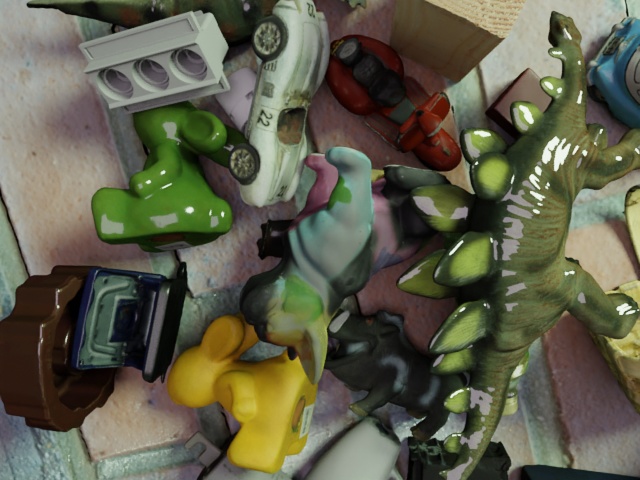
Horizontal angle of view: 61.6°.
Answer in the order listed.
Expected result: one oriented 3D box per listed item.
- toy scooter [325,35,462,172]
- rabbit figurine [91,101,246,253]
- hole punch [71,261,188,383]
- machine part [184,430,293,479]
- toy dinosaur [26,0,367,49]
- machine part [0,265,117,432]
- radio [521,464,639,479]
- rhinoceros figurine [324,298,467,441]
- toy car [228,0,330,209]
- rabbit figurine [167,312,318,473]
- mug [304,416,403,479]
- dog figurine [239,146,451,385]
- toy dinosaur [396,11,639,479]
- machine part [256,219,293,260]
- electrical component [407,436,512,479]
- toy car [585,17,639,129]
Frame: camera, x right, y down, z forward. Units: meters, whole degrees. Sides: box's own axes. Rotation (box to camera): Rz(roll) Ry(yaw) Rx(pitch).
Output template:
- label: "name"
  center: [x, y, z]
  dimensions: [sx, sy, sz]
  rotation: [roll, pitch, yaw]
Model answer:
- label: "toy scooter"
  center: [0.073, -0.136, 0.527]
  dimensions: [0.184, 0.135, 0.075]
  rotation: [44, 100, -1]
- label: "rabbit figurine"
  center: [-0.155, -0.083, 0.564]
  dimensions: [0.159, 0.121, 0.170]
  rotation: [-11, 78, 22]
- label: "hole punch"
  center: [-0.201, 0.088, 0.585]
  dimensions: [0.092, 0.116, 0.142]
  rotation: [7, 85, -1]
- label: "machine part"
  center: [-0.059, 0.310, 0.632]
  dimensions: [0.243, 0.079, 0.079]
  rotation: [43, 100, -1]
- label: "toy dinosaur"
  center: [-0.085, -0.270, 0.539]
  dimensions: [0.405, 0.131, 0.192]
  rotation: [-29, 94, 15]
- label: "machine part"
  center: [-0.273, 0.113, 0.581]
  dimensions: [0.056, 0.179, 0.179]
  rotation: [1, 98, 6]
- label: "radio"
  center: [0.340, 0.312, 0.566]
  dimensions: [0.230, 0.131, 0.073]
  rotation: [5, 97, 5]
- label: "rhinoceros figurine"
  center: [0.071, 0.137, 0.597]
  dimensions: [0.190, 0.073, 0.112]
  rotation: [30, 101, 0]
- label: "toy car"
  center: [-0.037, -0.129, 0.521]
  dimensions: [0.056, 0.073, 0.201]
  rotation: [24, 111, 23]
- label: "rabbit figurine"
  center: [-0.096, 0.158, 0.600]
  dimensions: [0.173, 0.122, 0.162]
  rotation: [9, 96, 23]
- label: "mug"
  center: [0.052, 0.264, 0.609]
  dimensions: [0.110, 0.080, 0.107]
  rotation: [34, 92, 24]
- label: "dog figurine"
  center: [0.026, 0.027, 0.529]
  dimensions: [0.191, 0.109, 0.219]
  rotation: [12, 94, -22]
- label: "toy dinosaur"
  center: [0.173, 0.031, 0.485]
  dimensions: [0.198, 0.105, 0.470]
  rotation: [4, 94, -16]
- label: "machine part"
  center: [-0.001, -0.002, 0.598]
  dimensions: [0.139, 0.039, 0.084]
  rotation: [-3, 106, -7]
- label: "electrical component"
  center: [0.158, 0.300, 0.620]
  dimensions: [0.115, 0.058, 0.134]
  rotation: [-2, 98, 8]
- label: "toy car"
  center: [0.349, -0.151, 0.516]
  dimensions: [0.162, 0.103, 0.109]
  rotation: [36, 99, -2]
